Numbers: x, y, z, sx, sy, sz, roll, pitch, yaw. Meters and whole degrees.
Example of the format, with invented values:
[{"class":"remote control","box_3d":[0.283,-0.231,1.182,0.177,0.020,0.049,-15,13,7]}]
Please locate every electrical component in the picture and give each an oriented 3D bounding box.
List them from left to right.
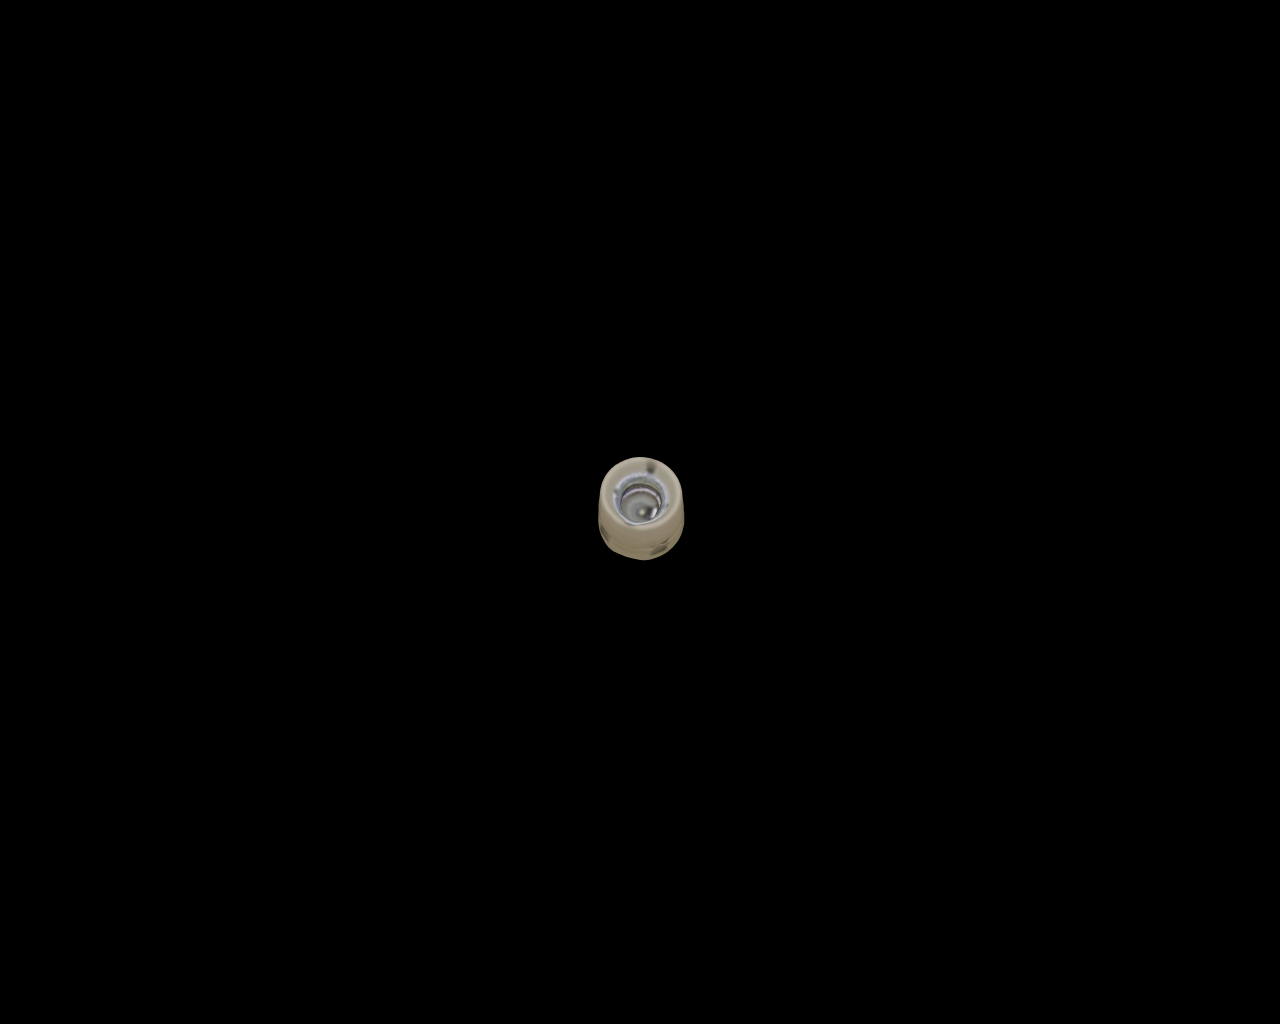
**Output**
[{"class":"electrical component","box_3d":[0.001,-0.003,0.650,0.055,0.055,0.047,0,-23,0]}]
